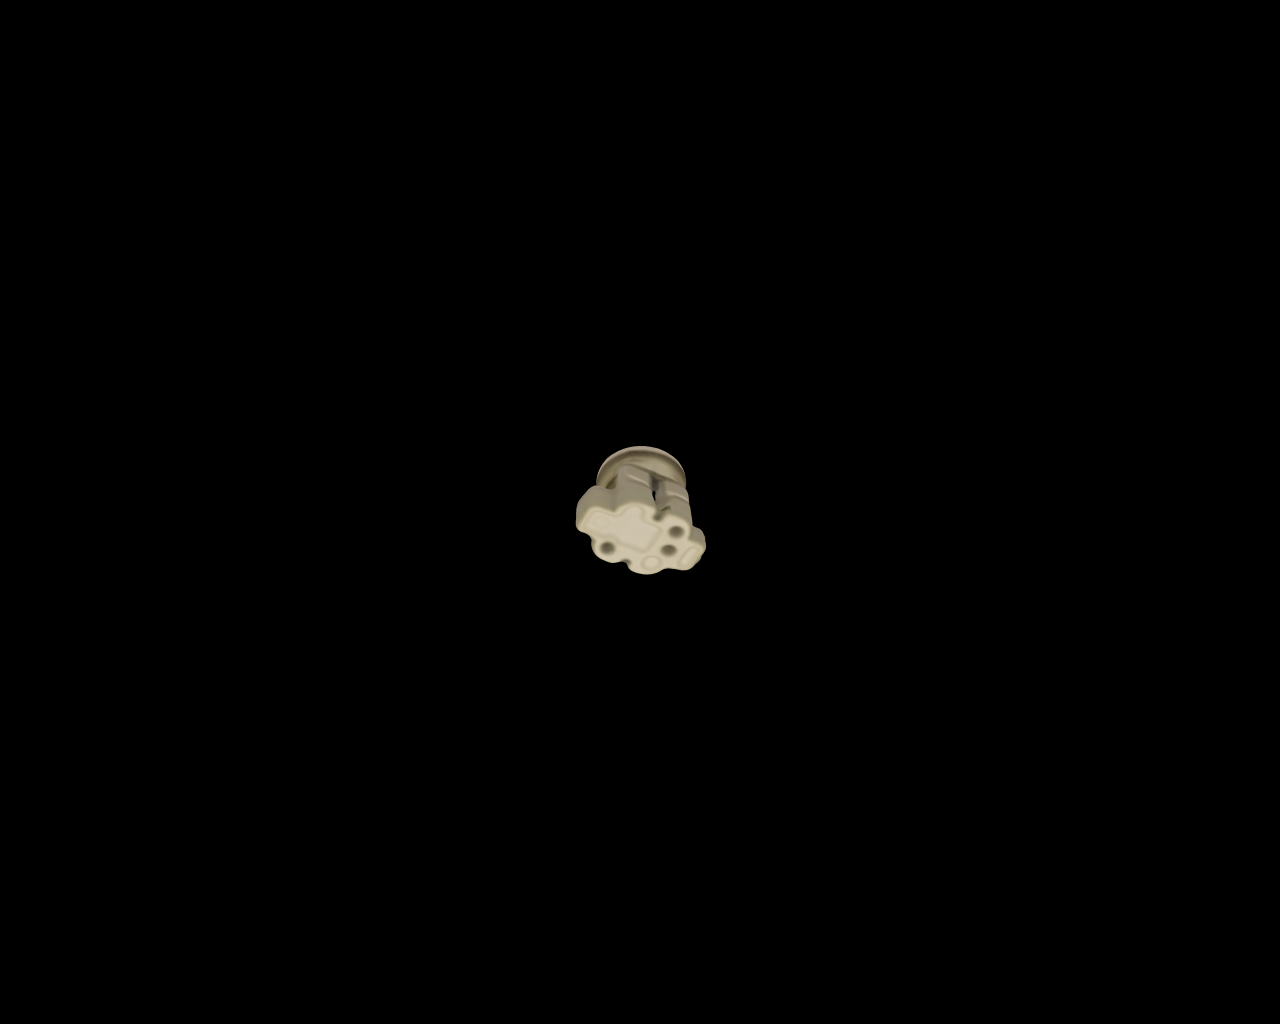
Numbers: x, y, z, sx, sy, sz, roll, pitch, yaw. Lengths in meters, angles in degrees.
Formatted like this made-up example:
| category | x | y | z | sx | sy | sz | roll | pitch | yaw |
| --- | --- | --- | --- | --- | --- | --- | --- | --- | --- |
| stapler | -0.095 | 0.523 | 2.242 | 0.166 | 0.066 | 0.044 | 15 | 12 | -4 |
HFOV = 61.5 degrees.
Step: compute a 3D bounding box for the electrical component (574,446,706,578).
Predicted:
| category | x | y | z | sx | sy | sz | roll | pitch | yaw |
| --- | --- | --- | --- | --- | --- | --- | --- | --- | --- |
| electrical component | 0.001 | -0.003 | 0.650 | 0.078 | 0.058 | 0.057 | 22 | 38 | -18 |
